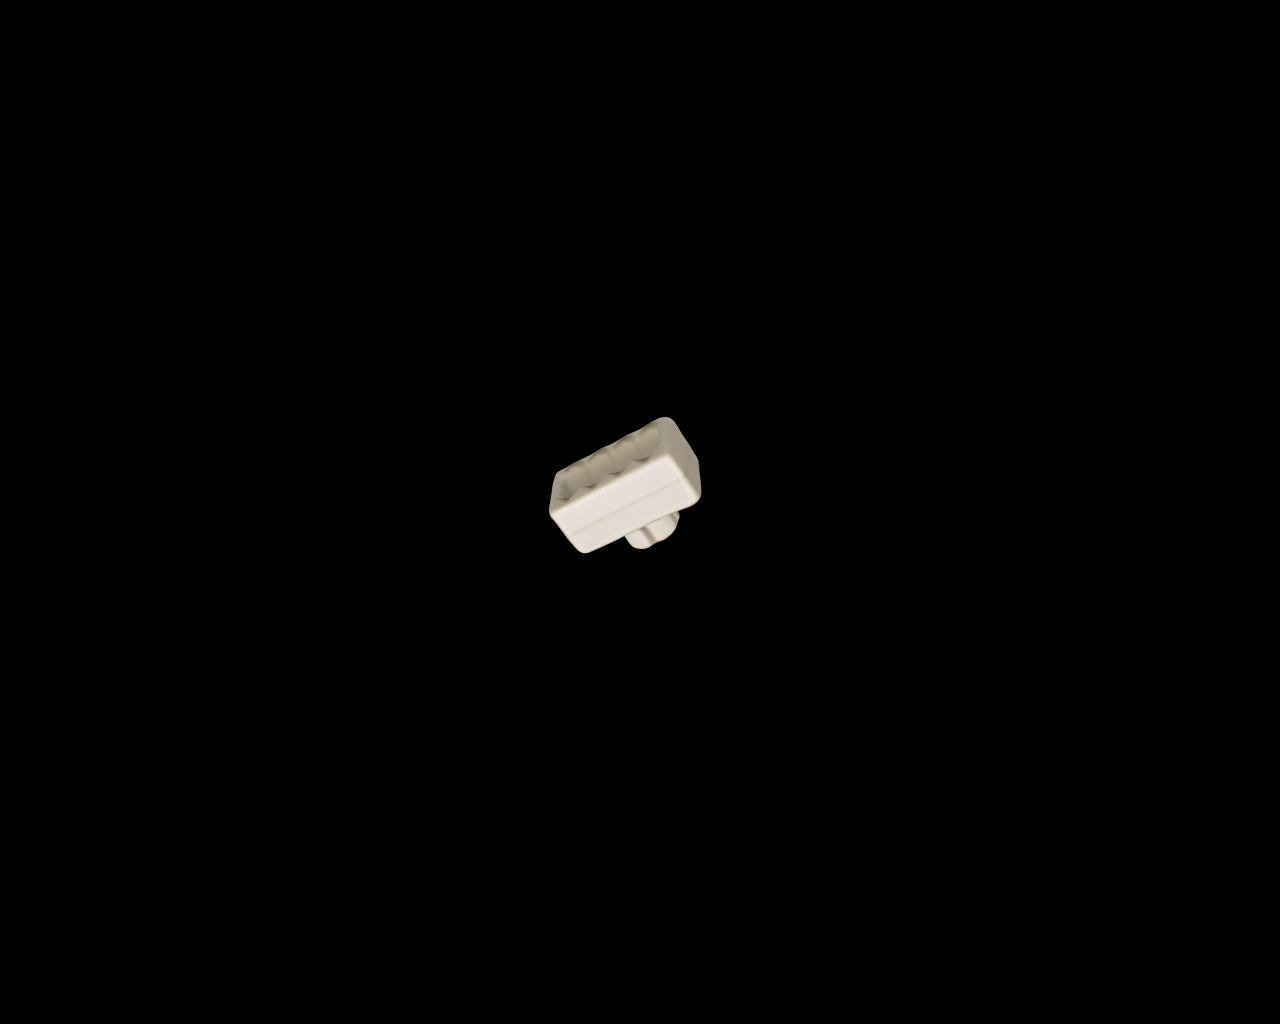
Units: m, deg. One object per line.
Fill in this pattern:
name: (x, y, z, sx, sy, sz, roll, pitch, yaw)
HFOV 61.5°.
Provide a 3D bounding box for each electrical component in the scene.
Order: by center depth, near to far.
electrical component: (0.001, -0.003, 0.650, 0.083, 0.075, 0.047, -26, 30, 17)
